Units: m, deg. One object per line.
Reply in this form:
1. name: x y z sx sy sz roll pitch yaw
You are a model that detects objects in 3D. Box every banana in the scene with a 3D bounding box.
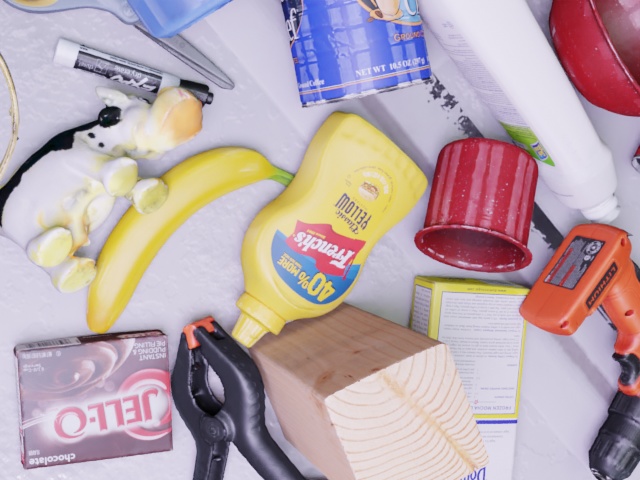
1. banana: -0.109 -0.013 0.804 0.197 0.037 0.069 -38 104 -11

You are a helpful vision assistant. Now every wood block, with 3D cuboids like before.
1. wood block: 0.026 0.113 0.768 0.090 0.206 0.091 -23 100 -15

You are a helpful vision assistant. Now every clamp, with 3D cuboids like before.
1. clamp: -0.077 0.148 0.814 0.120 0.039 0.171 -25 84 25

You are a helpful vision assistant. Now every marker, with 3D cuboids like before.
1. marker: -0.137 -0.123 0.796 0.121 0.020 0.020 16 90 -18

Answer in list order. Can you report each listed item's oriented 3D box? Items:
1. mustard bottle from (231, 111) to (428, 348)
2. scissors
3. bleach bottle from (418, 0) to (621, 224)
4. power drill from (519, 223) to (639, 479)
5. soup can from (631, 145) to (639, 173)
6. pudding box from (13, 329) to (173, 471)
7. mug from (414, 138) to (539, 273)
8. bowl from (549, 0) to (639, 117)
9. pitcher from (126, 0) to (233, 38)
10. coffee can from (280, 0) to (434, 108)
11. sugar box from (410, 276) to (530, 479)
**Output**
1. mustard bottle: -0.005 0.001 0.826 0.096 0.058 0.191 40 83 -28
2. scissors: -0.161 -0.163 0.787 0.096 0.016 0.201 -41 105 -10
3. bleach bottle: 0.166 -0.115 0.859 0.068 0.103 0.250 -38 111 -2
4. power drill: 0.247 0.091 0.894 0.187 0.057 0.184 44 74 -31
5. soup can: 0.320 -0.097 0.913 0.068 0.069 0.102 30 85 -17
6. pudding box: -0.168 0.117 0.796 0.113 0.039 0.090 -4 96 -17
7. mug: 0.132 -0.023 0.852 0.117 0.093 0.081 42 56 -53
8. bowl: 0.233 -0.160 0.863 0.161 0.055 0.162 30 47 -39
9. pitcher: -0.122 -0.271 0.725 0.144 0.149 0.243 -40 107 -30
10. coffee can: 0.022 -0.177 0.796 0.102 0.103 0.140 -14 99 -16
11. sugar box: 0.118 0.121 0.881 0.093 0.048 0.176 4 96 -20
